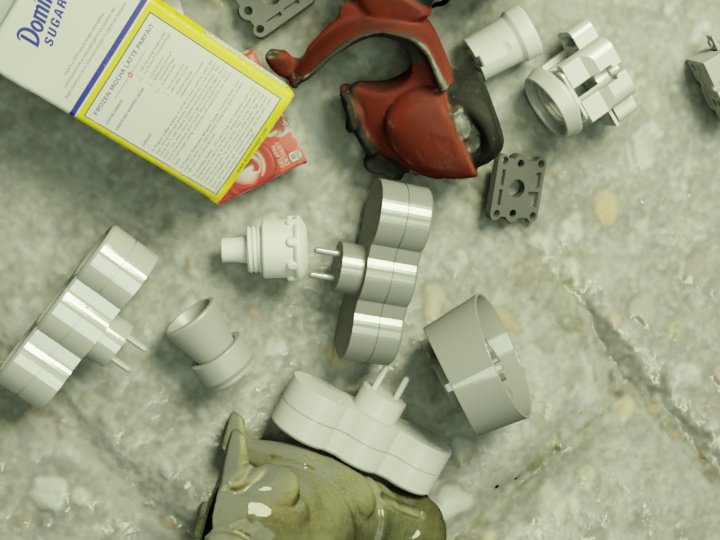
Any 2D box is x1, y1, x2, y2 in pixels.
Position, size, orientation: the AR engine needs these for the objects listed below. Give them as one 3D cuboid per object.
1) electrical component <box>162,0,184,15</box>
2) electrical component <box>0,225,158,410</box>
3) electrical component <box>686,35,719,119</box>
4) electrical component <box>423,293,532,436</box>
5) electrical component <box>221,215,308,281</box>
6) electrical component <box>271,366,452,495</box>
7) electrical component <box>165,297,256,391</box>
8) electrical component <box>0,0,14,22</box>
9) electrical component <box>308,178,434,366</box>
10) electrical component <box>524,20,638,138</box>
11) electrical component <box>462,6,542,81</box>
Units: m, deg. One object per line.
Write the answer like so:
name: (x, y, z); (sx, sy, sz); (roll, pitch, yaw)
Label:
electrical component: (-0.159, -0.172, 0.723); (0.077, 0.043, 0.079); (-15, 115, -7)
electrical component: (-0.187, 0.044, 0.762); (0.074, 0.052, 0.138); (38, 93, -16)
electrical component: (0.287, -0.153, 0.814); (0.055, 0.048, 0.066); (-30, 106, 4)
electrical component: (0.090, 0.071, 0.799); (0.064, 0.099, 0.099); (-27, 105, 2)
electrical component: (-0.069, -0.015, 0.777); (0.062, 0.048, 0.048); (-2, 102, -4)
electrical component: (0.010, 0.109, 0.813); (0.138, 0.052, 0.073); (27, 96, -15)
electrical component: (-0.108, 0.054, 0.783); (0.045, 0.045, 0.055); (-35, 106, -2)
electrical component: (-0.275, -0.169, 0.702); (0.100, 0.048, 0.099); (30, 95, -15)
electrical component: (0.000, 0.000, 0.782); (0.074, 0.052, 0.138); (10, 108, -14)
electrical component: (0.158, -0.134, 0.788); (0.057, 0.058, 0.078); (-35, 106, -5)
electrical component: (0.103, -0.163, 0.780); (0.046, 0.040, 0.040); (-29, 106, 2)
